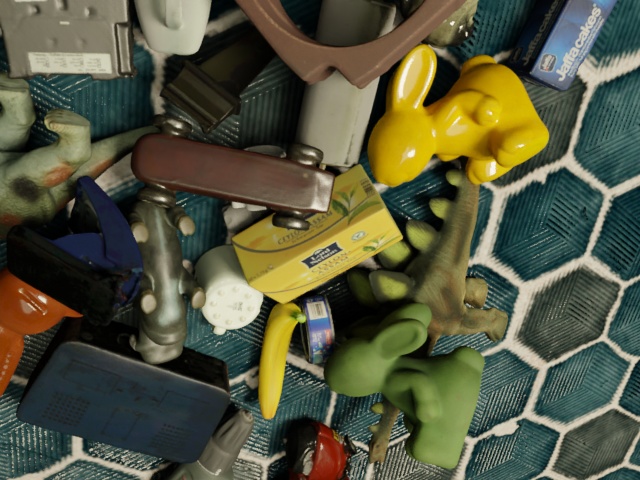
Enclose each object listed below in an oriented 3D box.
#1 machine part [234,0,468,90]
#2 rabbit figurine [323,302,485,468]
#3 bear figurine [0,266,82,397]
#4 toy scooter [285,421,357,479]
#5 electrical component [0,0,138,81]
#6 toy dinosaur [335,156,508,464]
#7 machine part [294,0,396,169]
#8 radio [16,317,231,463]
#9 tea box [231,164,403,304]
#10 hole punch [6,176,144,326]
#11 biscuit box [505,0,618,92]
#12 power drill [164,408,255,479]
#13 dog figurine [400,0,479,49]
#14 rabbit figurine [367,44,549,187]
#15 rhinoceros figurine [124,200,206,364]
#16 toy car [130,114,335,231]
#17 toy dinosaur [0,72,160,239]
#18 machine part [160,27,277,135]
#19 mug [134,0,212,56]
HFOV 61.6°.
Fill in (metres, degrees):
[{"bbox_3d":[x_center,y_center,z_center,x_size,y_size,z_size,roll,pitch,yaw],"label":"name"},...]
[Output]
[{"bbox_3d":[0.025,-0.249,0.455,0.201,0.087,0.201,-38,93,21],"label":"machine part"},{"bbox_3d":[0.091,0.156,0.616,0.170,0.121,0.159,18,104,7],"label":"rabbit figurine"},{"bbox_3d":[-0.357,0.087,0.587,0.196,0.132,0.120,-48,119,-10],"label":"bear figurine"},{"bbox_3d":[0.005,0.349,0.804,0.135,0.075,0.183,11,114,-18],"label":"toy scooter"},{"bbox_3d":[-0.232,-0.217,0.495,0.115,0.058,0.134,-2,114,-15],"label":"electrical component"},{"bbox_3d":[0.136,0.080,0.699,0.198,0.105,0.471,18,98,-16],"label":"toy dinosaur"},{"bbox_3d":[0.024,-0.167,0.570,0.079,0.079,0.243,5,113,-16],"label":"machine part"},{"bbox_3d":[-0.234,0.186,0.672,0.229,0.073,0.131,26,105,-25],"label":"radio"},{"bbox_3d":[-0.001,-0.002,0.613,0.170,0.068,0.098,-29,154,10],"label":"tea box"},{"bbox_3d":[-0.223,0.014,0.521,0.116,0.092,0.142,37,140,-10],"label":"hole punch"},{"bbox_3d":[0.288,-0.271,0.596,0.059,0.063,0.202,17,108,-20],"label":"biscuit box"},{"bbox_3d":[-0.121,0.370,0.748,0.232,0.086,0.207,-41,96,14],"label":"power drill"},{"bbox_3d":[0.112,-0.300,0.514,0.172,0.121,0.190,28,113,-11],"label":"dog figurine"},{"bbox_3d":[0.127,-0.124,0.573,0.173,0.122,0.162,-24,95,-1],"label":"rabbit figurine"},{"bbox_3d":[-0.185,0.049,0.602,0.073,0.112,0.190,-13,106,-38],"label":"rhinoceros figurine"},{"bbox_3d":[-0.087,-0.065,0.543,0.202,0.053,0.089,10,87,-5],"label":"toy car"},{"bbox_3d":[-0.344,-0.057,0.513,0.405,0.131,0.192,4,130,-26],"label":"toy dinosaur"},{"bbox_3d":[-0.086,-0.167,0.530,0.139,0.084,0.039,-45,160,-18],"label":"machine part"},{"bbox_3d":[-0.133,-0.225,0.494,0.081,0.110,0.107,-6,128,-20],"label":"mug"}]
